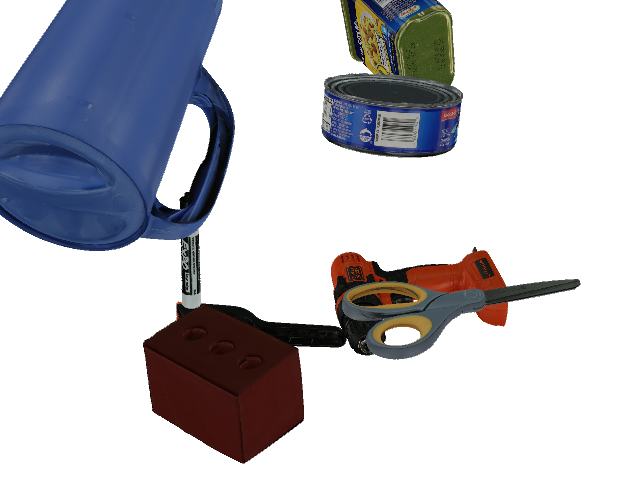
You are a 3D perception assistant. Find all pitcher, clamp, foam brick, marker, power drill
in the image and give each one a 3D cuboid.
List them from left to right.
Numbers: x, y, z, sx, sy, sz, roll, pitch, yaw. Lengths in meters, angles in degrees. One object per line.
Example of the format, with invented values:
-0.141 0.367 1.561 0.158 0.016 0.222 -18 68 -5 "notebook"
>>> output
-0.147 -0.117 0.807 0.145 0.242 0.149 -3 -40 25 "pitcher"
-0.127 0.010 1.044 0.020 0.121 0.020 1 25 -1 "marker"
-0.055 0.081 0.613 0.078 0.051 0.052 21 37 34 "foam brick"
-0.097 0.116 1.259 0.210 0.036 0.164 14 23 27 "clamp"
0.108 0.064 1.184 0.187 0.057 0.184 -2 28 -5 "power drill"

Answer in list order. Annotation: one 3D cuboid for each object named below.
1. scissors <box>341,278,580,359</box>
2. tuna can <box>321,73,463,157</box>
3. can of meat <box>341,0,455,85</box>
0.118 0.061 0.868 0.202 0.016 0.096 0 36 2 "scissors"
0.044 -0.078 0.659 0.086 0.034 0.086 4 20 -2 "tuna can"
0.065 -0.169 0.873 0.057 0.084 0.102 -30 -36 -11 "can of meat"
